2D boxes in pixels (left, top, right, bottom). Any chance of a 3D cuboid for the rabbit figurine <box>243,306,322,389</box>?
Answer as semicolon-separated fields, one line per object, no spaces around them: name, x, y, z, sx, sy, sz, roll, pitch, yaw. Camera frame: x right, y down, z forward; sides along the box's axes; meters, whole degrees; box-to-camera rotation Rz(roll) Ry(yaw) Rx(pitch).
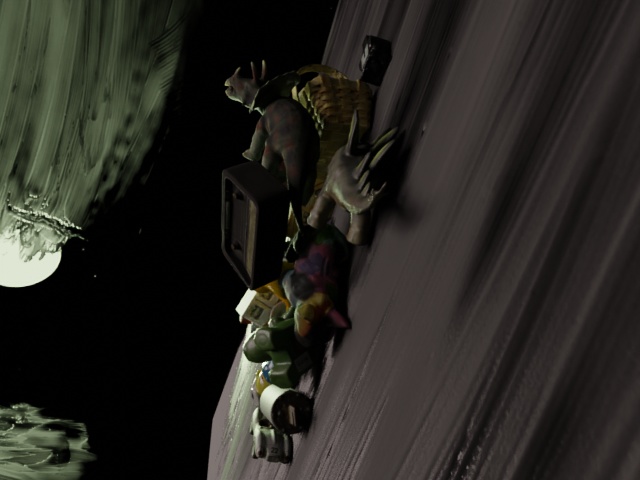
rabbit figurine;-0.082;0.192;1.046;0.170;0.121;0.159;-13;21;49

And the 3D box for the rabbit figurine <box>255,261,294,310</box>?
rabbit figurine;-0.081;0.097;1.150;0.162;0.173;0.122;136;152;-79

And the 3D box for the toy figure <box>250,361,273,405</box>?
toy figure;-0.093;0.304;1.188;0.180;0.089;0.082;-60;2;27

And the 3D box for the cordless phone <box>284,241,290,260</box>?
cordless phone;-0.076;0.062;1.421;0.147;0.184;0.089;-28;78;26

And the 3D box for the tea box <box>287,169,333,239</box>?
tea box;-0.021;-0.082;1.288;0.068;0.098;0.169;-97;25;-62

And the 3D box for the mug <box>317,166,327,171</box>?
mug;0.001;-0.154;1.356;0.107;0.081;0.109;-72;-9;-67

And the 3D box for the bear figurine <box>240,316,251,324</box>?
bear figurine;-0.164;0.159;1.651;0.120;0.132;0.196;129;148;-56

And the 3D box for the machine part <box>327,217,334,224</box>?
machine part;-0.002;-0.004;1.173;0.139;0.084;0.039;-70;-30;-56

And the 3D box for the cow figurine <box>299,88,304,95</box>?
cow figurine;0.000;-0.339;1.342;0.098;0.167;0.068;-65;32;20

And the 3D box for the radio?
radio;-0.126;-0.027;1.010;0.131;0.073;0.229;47;143;31

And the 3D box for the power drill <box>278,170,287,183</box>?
power drill;-0.109;-0.061;1.265;0.232;0.086;0.207;-163;73;-77

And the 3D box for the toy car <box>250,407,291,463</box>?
toy car;-0.104;0.402;1.110;0.202;0.073;0.056;-164;89;-80

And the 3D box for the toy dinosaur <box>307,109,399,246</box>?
toy dinosaur;0.055;-0.100;0.872;0.472;0.105;0.198;-97;24;-66

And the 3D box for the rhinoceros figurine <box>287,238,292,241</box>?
rhinoceros figurine;-0.078;0.014;1.528;0.190;0.073;0.112;116;166;-49

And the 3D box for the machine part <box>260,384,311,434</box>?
machine part;-0.070;0.321;1.036;0.243;0.079;0.079;138;145;-74

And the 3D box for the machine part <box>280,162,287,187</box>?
machine part;-0.048;-0.204;1.454;0.200;0.087;0.201;92;-158;-53

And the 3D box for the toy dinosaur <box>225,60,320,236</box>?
toy dinosaur;-0.063;-0.202;1.044;0.405;0.131;0.192;57;138;41

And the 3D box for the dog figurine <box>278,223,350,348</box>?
dog figurine;-0.001;0.079;0.943;0.219;0.108;0.191;-120;48;-70

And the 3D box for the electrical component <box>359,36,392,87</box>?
electrical component;0.113;-0.383;1.125;0.119;0.048;0.074;-87;15;-50
